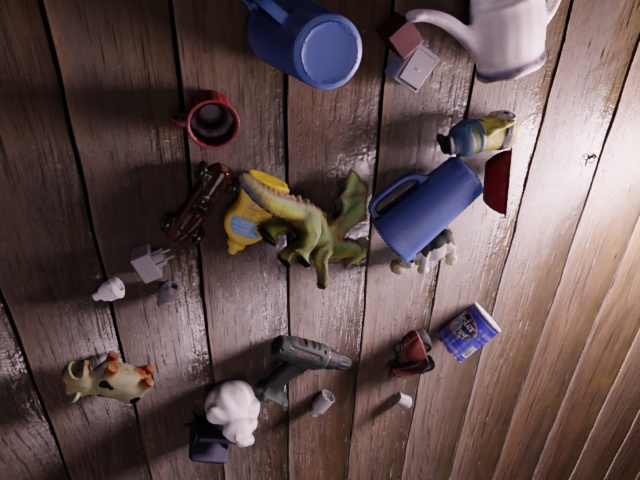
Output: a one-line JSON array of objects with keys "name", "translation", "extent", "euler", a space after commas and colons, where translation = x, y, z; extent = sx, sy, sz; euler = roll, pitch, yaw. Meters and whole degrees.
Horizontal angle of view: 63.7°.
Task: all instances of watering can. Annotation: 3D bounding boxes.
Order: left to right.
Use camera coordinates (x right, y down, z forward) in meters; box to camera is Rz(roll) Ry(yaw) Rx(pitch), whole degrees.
[{"name": "watering can", "translation": [0.322, -0.399, 0.975], "extent": [0.349, 0.219, 0.106], "euler": [-27, 36, -11]}]

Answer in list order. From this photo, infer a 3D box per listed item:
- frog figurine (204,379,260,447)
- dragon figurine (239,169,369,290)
[{"name": "frog figurine", "translation": [-0.220, 0.438, 1.301], "extent": [0.137, 0.120, 0.163], "euler": [5, 29, -20]}, {"name": "dragon figurine", "translation": [0.003, -0.055, 1.097], "extent": [0.123, 0.246, 0.401], "euler": [24, -27, 41]}]
